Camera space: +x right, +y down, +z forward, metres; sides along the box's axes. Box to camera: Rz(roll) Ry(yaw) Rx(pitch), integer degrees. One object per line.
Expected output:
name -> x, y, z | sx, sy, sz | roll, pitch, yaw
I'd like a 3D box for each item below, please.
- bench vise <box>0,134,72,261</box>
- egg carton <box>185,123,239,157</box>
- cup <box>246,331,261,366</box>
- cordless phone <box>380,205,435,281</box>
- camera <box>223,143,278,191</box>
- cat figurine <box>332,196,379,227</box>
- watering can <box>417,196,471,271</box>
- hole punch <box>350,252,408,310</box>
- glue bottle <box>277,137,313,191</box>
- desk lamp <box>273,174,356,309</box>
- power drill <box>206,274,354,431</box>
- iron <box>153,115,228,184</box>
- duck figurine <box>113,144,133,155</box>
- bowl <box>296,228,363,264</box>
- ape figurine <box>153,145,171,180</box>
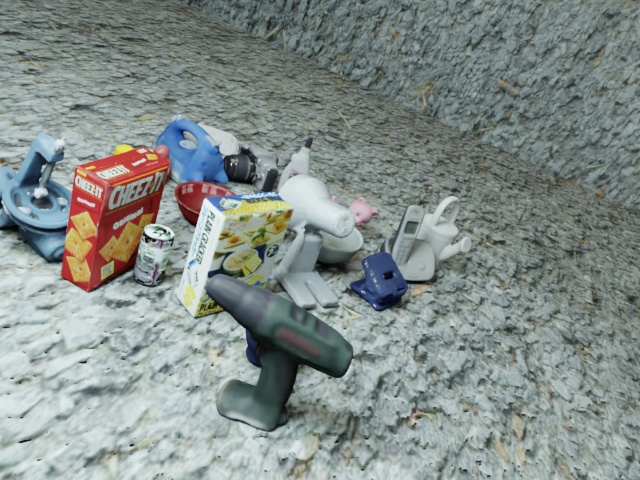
bench vise -> -0.501, -0.094, 0.969 | 0.207, 0.220, 0.121 | 24, 28, 2
egg carton -> -0.298, -0.263, 1.578 | 0.150, 0.069, 0.107 | 16, 28, -13
cup -> -0.098, 0.155, 0.961 | 0.117, 0.095, 0.092 | 39, 32, 28
cordless phone -> 0.228, 0.006, 1.366 | 0.148, 0.185, 0.094 | 4, 33, -31
camera -> -0.191, -0.206, 1.523 | 0.137, 0.101, 0.142 | 2, 34, -34
cat figurine -> 0.077, -0.068, 1.458 | 0.127, 0.118, 0.067 | 26, 28, 7
watering can -> 0.309, -0.022, 1.465 | 0.172, 0.194, 0.101 | 31, 29, 17
hole punch -> 0.139, 0.088, 1.258 | 0.100, 0.091, 0.109 | 39, 32, 29
glue bottle -> -0.054, -0.195, 1.525 | 0.078, 0.173, 0.037 | 19, 28, -7
desk lamp -> -0.014, -0.003, 1.174 | 0.118, 0.213, 0.202 | -2, 36, -38
power drill -> -0.078, 0.169, 0.829 | 0.229, 0.208, 0.075 | 20, 28, -5
iron -> -0.331, -0.237, 1.430 | 0.257, 0.141, 0.119 | 39, 32, 29
duck figurine -> -0.450, -0.173, 1.291 | 0.077, 0.086, 0.105 | 36, 30, 24
bowl -> 0.012, 0.005, 1.329 | 0.167, 0.075, 0.167 | 18, 28, -9
ape figurine -> -0.381, -0.182, 1.350 | 0.077, 0.092, 0.076 | 38, 31, 27
